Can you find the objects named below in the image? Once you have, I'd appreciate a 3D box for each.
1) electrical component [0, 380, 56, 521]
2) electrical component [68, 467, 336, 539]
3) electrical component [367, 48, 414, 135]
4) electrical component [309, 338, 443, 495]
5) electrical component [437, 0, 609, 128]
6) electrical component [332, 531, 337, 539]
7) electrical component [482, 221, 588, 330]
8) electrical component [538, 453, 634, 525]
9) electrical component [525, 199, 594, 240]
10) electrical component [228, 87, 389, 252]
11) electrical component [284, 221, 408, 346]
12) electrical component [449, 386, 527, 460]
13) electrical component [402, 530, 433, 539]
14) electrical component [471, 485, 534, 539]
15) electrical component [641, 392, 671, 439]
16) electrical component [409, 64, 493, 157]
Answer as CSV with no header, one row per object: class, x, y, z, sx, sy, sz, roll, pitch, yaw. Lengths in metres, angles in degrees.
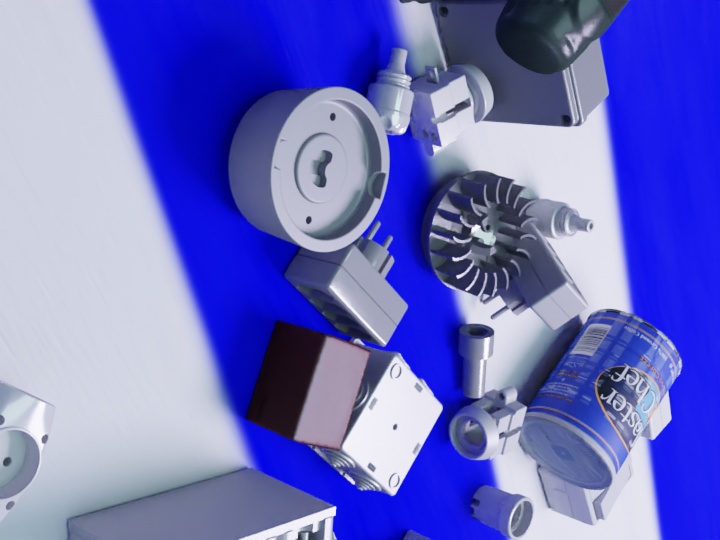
electrical component,-0.217,0.094,0.585,0.079,0.044,0.077,38,73,-45
electrical component,-0.101,0.186,0.698,0.150,0.089,0.061,-7,105,-45
electrical component,0.023,-0.131,0.787,0.035,0.035,0.061,13,88,-47
electrical component,0.010,0.115,0.827,0.099,0.048,0.099,-58,134,-19
electrical component,0.126,-0.171,0.831,0.056,0.109,0.108,-43,128,-34
electrical component,-0.046,0.244,0.802,0.099,0.048,0.099,-51,132,-24
electrical component,0.140,0.014,0.927,0.076,0.083,0.047,-36,136,13
electrical component,0.234,0.198,1.076,0.096,0.061,0.061,-42,128,-31
electrical component,0.179,-0.043,0.954,0.035,0.061,0.035,-15,111,-44
electrical component,-0.039,-0.070,0.718,0.108,0.060,0.108,-14,110,-44
electrical component,0.000,0.000,0.787,0.083,0.047,0.075,48,66,-42
electrical component,0.111,0.138,0.940,0.055,0.048,0.066,-14,123,-46
electrical component,0.036,0.256,0.892,0.083,0.047,0.075,-53,133,-23
electrical component,0.130,0.220,0.982,0.040,0.046,0.040,-14,110,-44
electrical component,0.292,0.128,1.116,0.077,0.066,0.047,-37,125,-35
electrical component,0.068,-0.128,0.826,0.055,0.048,0.066,-30,122,-24
